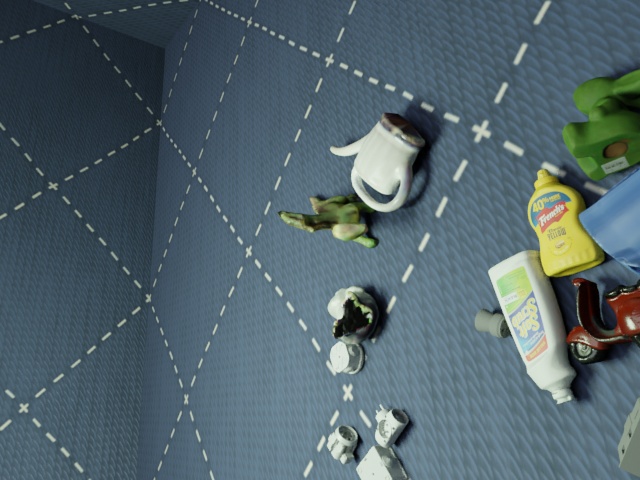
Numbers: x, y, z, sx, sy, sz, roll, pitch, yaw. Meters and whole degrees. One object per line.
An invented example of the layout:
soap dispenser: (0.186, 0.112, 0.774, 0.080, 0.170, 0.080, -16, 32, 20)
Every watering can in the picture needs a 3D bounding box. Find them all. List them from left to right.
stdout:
watering can: (0.139, -0.221, 1.296, 0.221, 0.103, 0.355, -59, 40, 23)

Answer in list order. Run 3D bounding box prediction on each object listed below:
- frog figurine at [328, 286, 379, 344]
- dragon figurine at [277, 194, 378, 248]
frog figurine: (0.081, 0.184, 1.289, 0.159, 0.123, 0.138, 109, 161, -89)
dragon figurine: (0.004, -0.067, 1.328, 0.413, 0.243, 0.121, 23, 105, 52)
